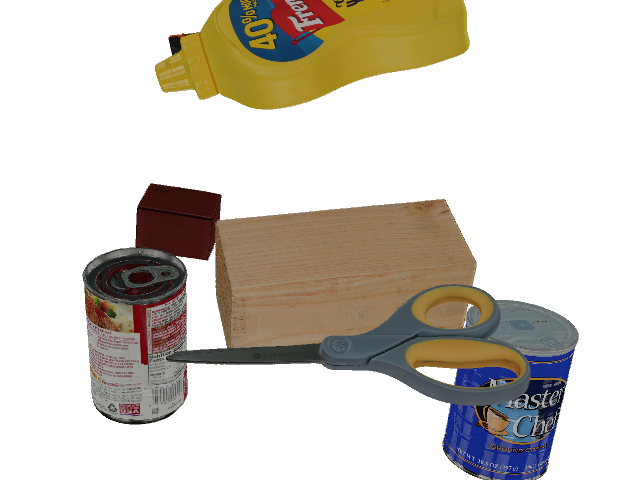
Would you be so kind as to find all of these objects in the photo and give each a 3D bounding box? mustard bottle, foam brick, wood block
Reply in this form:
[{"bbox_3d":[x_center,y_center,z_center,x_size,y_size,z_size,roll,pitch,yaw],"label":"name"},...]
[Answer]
[{"bbox_3d":[-0.010,-0.130,0.671,0.191,0.096,0.058,-18,-37,-1],"label":"mustard bottle"},{"bbox_3d":[-0.143,-0.019,1.084,0.078,0.051,0.053,9,31,3],"label":"foam brick"},{"bbox_3d":[0.017,0.034,0.924,0.206,0.090,0.091,-6,41,-12],"label":"wood block"}]

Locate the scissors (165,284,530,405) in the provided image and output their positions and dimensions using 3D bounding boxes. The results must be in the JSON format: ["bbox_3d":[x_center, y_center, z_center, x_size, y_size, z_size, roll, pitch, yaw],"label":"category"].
[{"bbox_3d":[0.021,0.052,0.618,0.202,0.016,0.096,9,40,8],"label":"scissors"}]

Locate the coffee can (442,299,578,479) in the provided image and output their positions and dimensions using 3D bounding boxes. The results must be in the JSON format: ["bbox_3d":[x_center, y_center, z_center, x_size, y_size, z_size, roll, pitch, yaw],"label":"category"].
[{"bbox_3d":[0.176,0.140,0.998,0.103,0.140,0.103,6,21,-3],"label":"coffee can"}]

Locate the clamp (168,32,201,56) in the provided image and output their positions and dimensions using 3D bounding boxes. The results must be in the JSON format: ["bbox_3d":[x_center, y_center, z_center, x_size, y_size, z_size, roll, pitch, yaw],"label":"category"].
[{"bbox_3d":[-0.057,-0.159,0.880,0.120,0.039,0.172,-16,22,-35],"label":"clamp"}]

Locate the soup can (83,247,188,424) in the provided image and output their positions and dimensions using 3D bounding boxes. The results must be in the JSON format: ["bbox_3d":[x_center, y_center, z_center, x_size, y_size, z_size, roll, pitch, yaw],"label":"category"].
[{"bbox_3d":[-0.124,0.065,0.725,0.068,0.102,0.068,2,29,-2],"label":"soup can"}]
